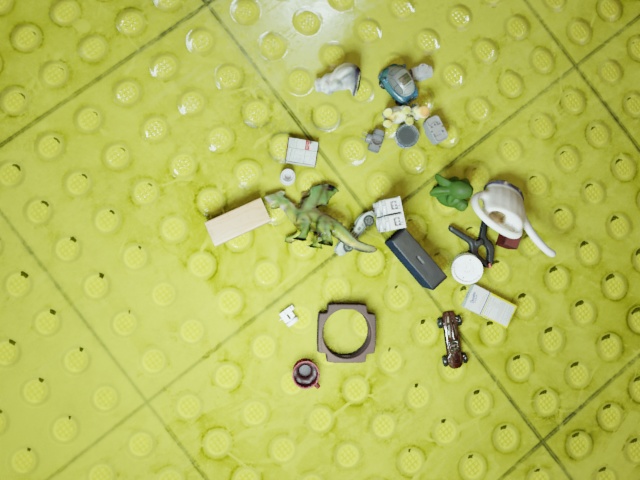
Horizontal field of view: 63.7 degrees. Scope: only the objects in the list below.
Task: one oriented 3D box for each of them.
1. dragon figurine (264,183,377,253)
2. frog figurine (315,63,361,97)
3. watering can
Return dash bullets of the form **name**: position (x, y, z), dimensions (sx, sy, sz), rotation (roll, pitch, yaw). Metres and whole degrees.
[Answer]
- **dragon figurine**: position (0.005, -0.090, 1.783), dimensions (0.410, 0.120, 0.246), rotation (8, 71, 4)
- **frog figurine**: position (0.063, -0.576, 1.836), dimensions (0.159, 0.120, 0.141), rotation (12, 53, 4)
- **watering can**: position (0.685, -0.085, 1.826), dimensions (0.347, 0.102, 0.230), rotation (28, 49, -8)
